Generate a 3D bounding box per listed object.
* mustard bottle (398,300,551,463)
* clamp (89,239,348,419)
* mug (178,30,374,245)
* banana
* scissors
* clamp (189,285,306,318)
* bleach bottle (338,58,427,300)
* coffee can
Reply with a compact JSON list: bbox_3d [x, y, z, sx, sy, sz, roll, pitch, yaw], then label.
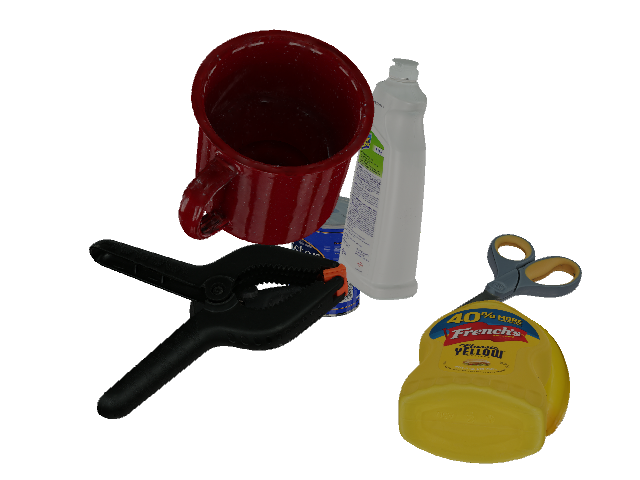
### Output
[{"bbox_3d":[0.118,0.089,0.770,0.096,0.058,0.191,1,19,14],"label":"mustard bottle"},{"bbox_3d":[-0.085,0.043,0.841,0.210,0.164,0.036,-16,-37,-7],"label":"clamp"},{"bbox_3d":[-0.031,-0.043,0.564,0.093,0.117,0.082,35,-31,12],"label":"mug"},{"bbox_3d":[0.226,0.132,1.136,0.069,0.037,0.198,-26,34,1],"label":"banana"},{"bbox_3d":[0.149,0.033,0.950,0.201,0.016,0.096,-10,38,-34],"label":"scissors"},{"bbox_3d":[-0.082,0.057,1.059,0.120,0.039,0.171,15,21,32],"label":"clamp"},{"bbox_3d":[0.077,-0.069,1.159,0.068,0.251,0.103,-4,23,-29],"label":"bleach bottle"},{"bbox_3d":[0.009,0.020,1.481,0.103,0.140,0.103,3,25,-2],"label":"coffee can"}]
